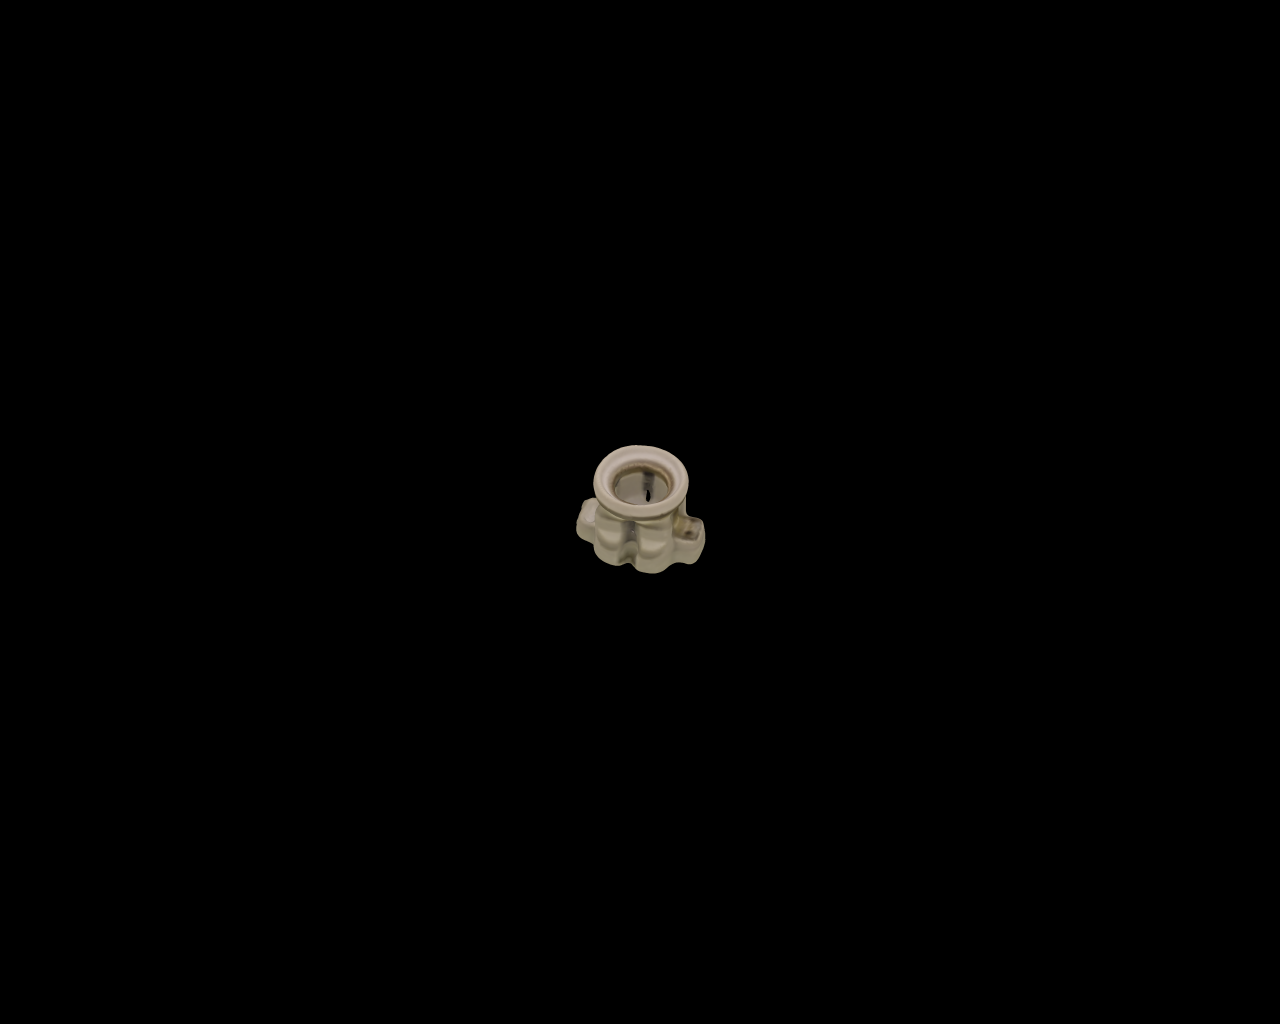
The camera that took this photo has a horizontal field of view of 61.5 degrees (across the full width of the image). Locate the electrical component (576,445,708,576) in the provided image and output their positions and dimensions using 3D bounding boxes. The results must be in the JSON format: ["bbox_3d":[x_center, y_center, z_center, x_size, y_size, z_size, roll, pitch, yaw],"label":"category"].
[{"bbox_3d":[0.001,-0.003,0.650,0.078,0.056,0.058,13,47,12],"label":"electrical component"}]
